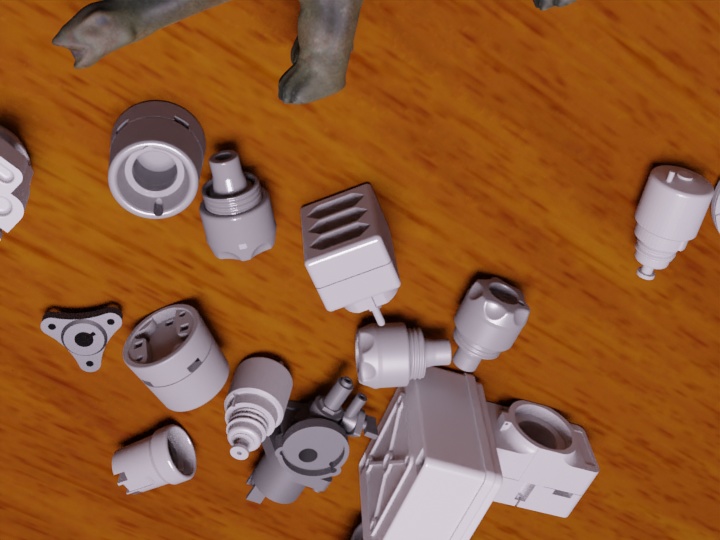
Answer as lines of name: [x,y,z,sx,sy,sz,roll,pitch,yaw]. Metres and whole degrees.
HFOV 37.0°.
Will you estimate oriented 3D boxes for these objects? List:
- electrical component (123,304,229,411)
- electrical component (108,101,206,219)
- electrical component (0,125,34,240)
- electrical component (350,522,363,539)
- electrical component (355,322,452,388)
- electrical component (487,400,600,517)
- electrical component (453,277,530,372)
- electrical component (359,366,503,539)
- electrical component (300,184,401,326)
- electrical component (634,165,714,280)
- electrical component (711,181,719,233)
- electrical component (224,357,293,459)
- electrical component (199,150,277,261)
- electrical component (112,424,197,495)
electrical component: [-0.117,0.058,0.693,0.055,0.055,0.047,-23,126,9]
electrical component: [-0.117,-0.062,0.617,0.055,0.047,0.055,-3,124,-4]
electrical component: [-0.219,-0.049,0.608,0.078,0.057,0.058,-41,119,19]
electrical component: [0.031,0.229,0.799,0.099,0.099,0.064,9,116,-12]
electrical component: [0.029,0.056,0.713,0.062,0.043,0.043,-3,124,-7]
electrical component: [0.119,0.132,0.769,0.089,0.050,0.055,16,120,-16]
electrical component: [0.082,0.039,0.708,0.043,0.043,0.062,16,122,-16]
electrical component: [0.044,0.137,0.730,0.056,0.108,0.108,17,120,-13]
electrical component: [0.000,0.000,0.659,0.047,0.065,0.076,-20,123,7]
electrical component: [0.192,-0.029,0.677,0.040,0.040,0.078,6,123,-10]
electrical component: [0.267,-0.036,0.674,0.080,0.051,0.080,-3,124,-4]
electrical component: [-0.070,0.092,0.710,0.040,0.078,0.040,6,128,7]
electrical component: [-0.075,-0.040,0.639,0.043,0.043,0.062,-10,123,0]
electrical component: [-0.144,0.133,0.749,0.046,0.040,0.040,-22,123,16]
